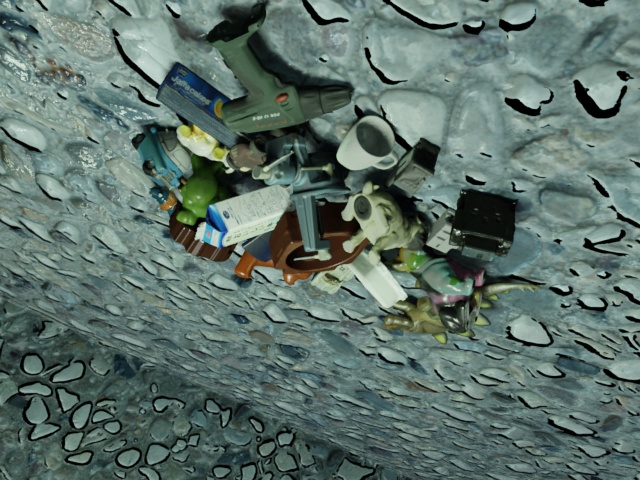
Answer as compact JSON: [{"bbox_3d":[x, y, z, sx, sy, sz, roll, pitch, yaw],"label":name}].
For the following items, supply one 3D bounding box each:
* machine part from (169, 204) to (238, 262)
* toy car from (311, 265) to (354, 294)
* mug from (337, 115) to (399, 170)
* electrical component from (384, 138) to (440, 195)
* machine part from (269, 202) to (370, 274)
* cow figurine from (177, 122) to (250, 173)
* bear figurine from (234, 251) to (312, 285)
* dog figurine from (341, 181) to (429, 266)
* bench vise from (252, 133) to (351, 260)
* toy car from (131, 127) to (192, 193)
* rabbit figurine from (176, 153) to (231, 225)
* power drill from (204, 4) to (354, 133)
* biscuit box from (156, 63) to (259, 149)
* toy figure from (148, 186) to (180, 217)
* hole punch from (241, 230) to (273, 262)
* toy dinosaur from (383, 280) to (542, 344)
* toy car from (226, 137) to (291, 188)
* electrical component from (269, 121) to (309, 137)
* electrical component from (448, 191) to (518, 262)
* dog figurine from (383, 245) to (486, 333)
[{"bbox_3d":[-0.286,-0.025,1.329,0.179,0.179,0.056,30,115,-15],"label":"machine part"},{"bbox_3d":[0.036,0.093,1.428,0.073,0.056,0.201,26,147,-10],"label":"toy car"},{"bbox_3d":[0.087,-0.168,0.998,0.109,0.081,0.107,26,159,-20],"label":"mug"},{"bbox_3d":[0.169,-0.126,1.007,0.048,0.075,0.119,28,143,-9],"label":"electrical component"},{"bbox_3d":[-0.002,-0.004,1.203,0.201,0.087,0.201,-2,152,-22],"label":"machine part"},{"bbox_3d":[-0.219,-0.191,1.132,0.167,0.068,0.098,33,163,-12],"label":"cow figurine"},{"bbox_3d":[-0.111,0.073,1.424,0.196,0.132,0.120,28,175,-4],"label":"bear figurine"},{"bbox_3d":[0.151,-0.050,1.103,0.121,0.190,0.172,37,132,36],"label":"dog figurine"},{"bbox_3d":[-0.023,-0.078,1.016,0.129,0.240,0.223,-8,-179,36],"label":"bench vise"},{"bbox_3d":[-0.333,-0.185,1.169,0.103,0.162,0.109,-36,137,2],"label":"toy car"},{"bbox_3d":[-0.248,-0.111,1.193,0.121,0.159,0.170,12,171,-7],"label":"rabbit figurine"},{"bbox_3d":[-0.080,-0.281,0.903,0.232,0.086,0.207,-15,139,15],"label":"power drill"},{"bbox_3d":[-0.215,-0.253,1.050,0.202,0.059,0.063,33,147,-20],"label":"biscuit box"},{"bbox_3d":[-0.384,-0.087,1.397,0.064,0.058,0.154,-17,130,22],"label":"toy figure"},{"bbox_3d":[-0.124,-0.005,1.296,0.142,0.092,0.115,-39,120,7],"label":"hole punch"},{"bbox_3d":[0.318,0.170,1.352,0.198,0.105,0.471,26,148,-20],"label":"toy dinosaur"},{"bbox_3d":[-0.096,-0.149,1.089,0.089,0.053,0.202,-22,153,36],"label":"toy car"},{"bbox_3d":[-0.074,-0.222,1.029,0.102,0.045,0.078,24,147,-5],"label":"electrical component"},{"bbox_3d":[0.311,-0.024,1.025,0.115,0.134,0.058,11,147,11],"label":"electrical component"},{"bbox_3d":[0.252,0.094,1.211,0.219,0.108,0.191,20,118,34],"label":"dog figurine"}]
